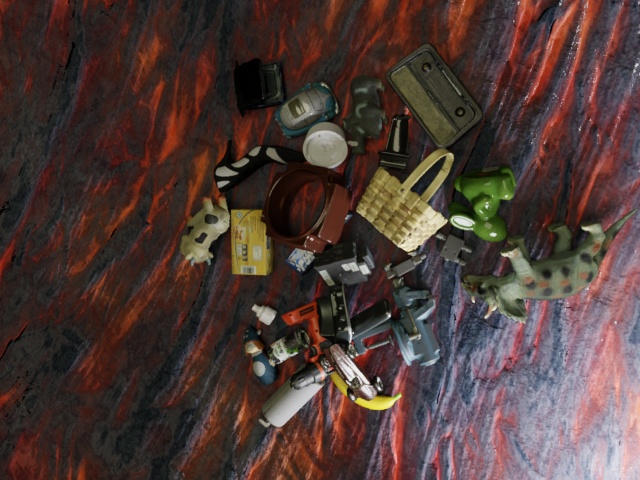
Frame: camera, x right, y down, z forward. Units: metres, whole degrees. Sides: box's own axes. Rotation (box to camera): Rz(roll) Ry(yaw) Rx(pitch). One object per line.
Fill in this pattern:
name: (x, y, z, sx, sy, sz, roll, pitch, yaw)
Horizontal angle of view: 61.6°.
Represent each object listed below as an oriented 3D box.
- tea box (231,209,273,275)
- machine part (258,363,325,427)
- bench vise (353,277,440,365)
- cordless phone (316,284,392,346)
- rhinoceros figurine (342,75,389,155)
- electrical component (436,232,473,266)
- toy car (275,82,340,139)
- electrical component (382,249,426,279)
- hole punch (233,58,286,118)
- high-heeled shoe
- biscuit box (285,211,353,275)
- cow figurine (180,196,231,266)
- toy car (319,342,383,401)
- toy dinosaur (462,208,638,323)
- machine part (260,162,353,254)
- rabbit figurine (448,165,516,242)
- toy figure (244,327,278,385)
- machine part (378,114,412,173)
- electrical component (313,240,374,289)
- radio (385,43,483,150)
tea box: (-0.175, 0.003, 1.394, 0.098, 0.068, 0.169, 3, 95, 13)
machine part: (-0.070, 0.403, 1.400, 0.079, 0.079, 0.243, 44, 102, 6)
bench vise: (0.175, 0.213, 1.304, 0.241, 0.129, 0.223, -23, 87, 10)
cordless phone: (0.085, 0.162, 1.288, 0.184, 0.088, 0.147, -33, 45, 30)
rhinoceros figurine: (0.107, -0.301, 1.296, 0.112, 0.073, 0.190, 1, 95, 12)
electrical component: (0.318, 0.020, 1.299, 0.094, 0.021, 0.063, 27, 101, 9)
toy car: (-0.041, -0.321, 1.316, 0.162, 0.103, 0.109, -26, 88, 13)
electrical component: (0.202, 0.055, 1.300, 0.102, 0.078, 0.045, -30, 89, 21)
hole punch: (-0.153, -0.389, 1.355, 0.116, 0.092, 0.142, -3, 98, 43)
high-heeled shoe: (-0.155, -0.173, 1.371, 0.249, 0.086, 0.145, 12, 103, 15)
biscuit box: (-0.003, -0.004, 1.354, 0.059, 0.063, 0.202, 40, 102, 9)
cow figurine: (-0.302, -0.015, 1.402, 0.195, 0.085, 0.127, -38, 64, 37)
toy car: (0.075, 0.322, 1.293, 0.089, 0.053, 0.202, -24, 122, 20)
toy dinosaur: (0.529, 0.069, 1.210, 0.405, 0.131, 0.192, -15, 104, 10)
machine part: (-0.037, -0.080, 1.296, 0.201, 0.087, 0.201, 16, 84, 37)
rabbit figurine: (0.375, -0.070, 1.233, 0.159, 0.121, 0.170, -9, 108, 16)
toy figure: (-0.161, 0.305, 1.424, 0.064, 0.058, 0.154, -27, 87, -2)
machine part: (0.185, -0.236, 1.302, 0.084, 0.039, 0.138, 15, 100, 17)
electrical component: (0.063, 0.060, 1.316, 0.134, 0.114, 0.058, -14, 53, 14)
radio: (0.269, -0.331, 1.253, 0.131, 0.073, 0.229, -37, 86, 14)
